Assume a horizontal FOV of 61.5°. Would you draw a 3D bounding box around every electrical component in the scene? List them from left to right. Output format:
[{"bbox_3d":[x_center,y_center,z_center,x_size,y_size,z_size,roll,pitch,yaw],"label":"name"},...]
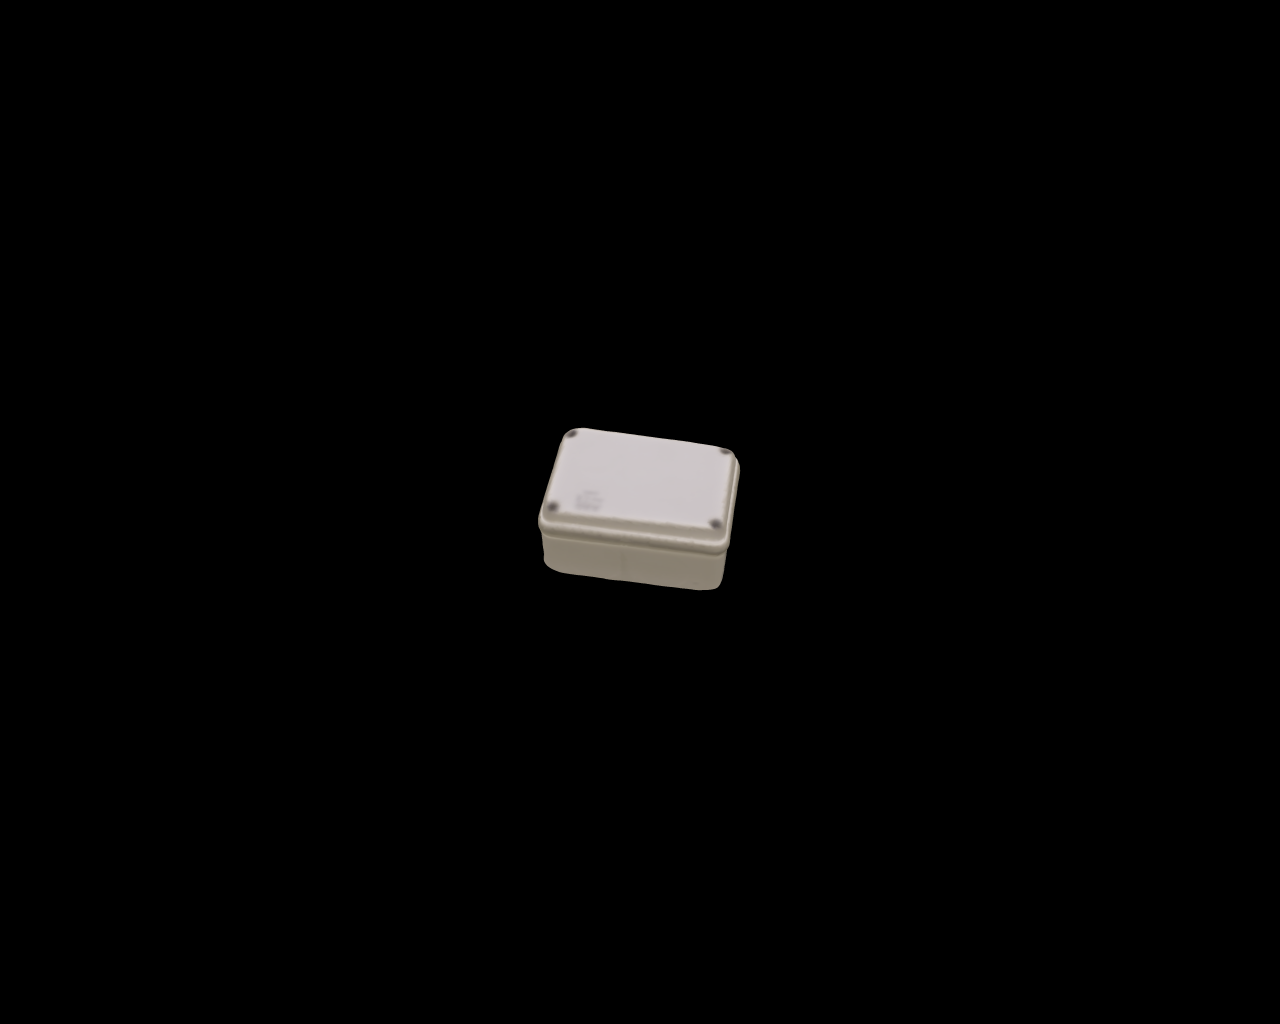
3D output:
[{"bbox_3d":[0.001,-0.003,0.650,0.113,0.078,0.057,7,-40,6],"label":"electrical component"}]
